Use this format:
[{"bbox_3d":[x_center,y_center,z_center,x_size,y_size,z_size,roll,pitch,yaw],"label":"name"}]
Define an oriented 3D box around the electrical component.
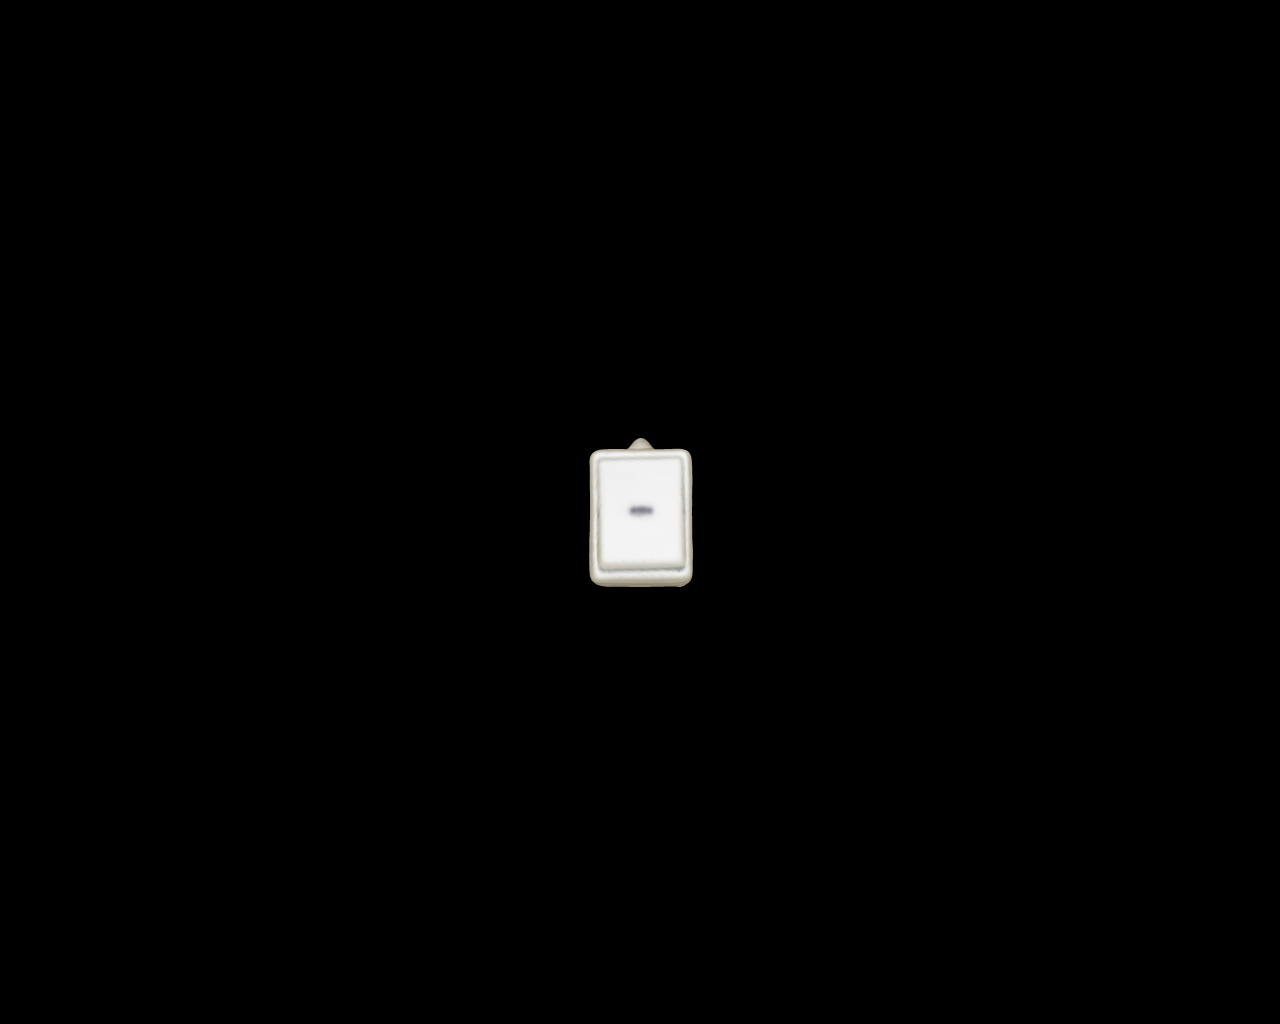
[{"bbox_3d":[0.001,-0.003,0.650,0.062,0.096,0.061,0,-7,0],"label":"electrical component"}]
